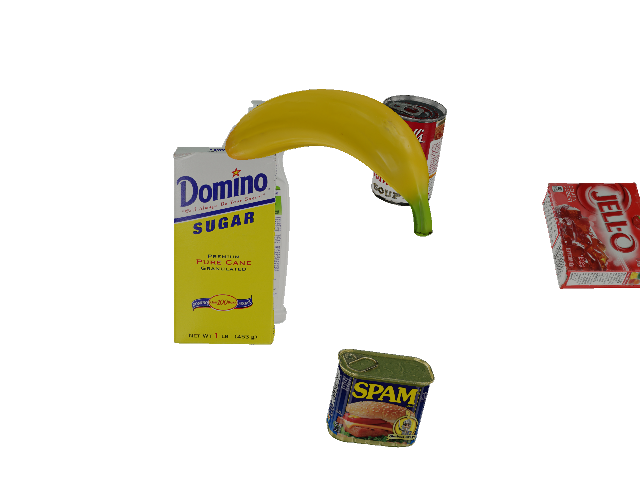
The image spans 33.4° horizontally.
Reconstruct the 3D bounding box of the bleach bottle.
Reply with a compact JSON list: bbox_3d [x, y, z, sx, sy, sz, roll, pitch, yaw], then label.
[{"bbox_3d":[-0.073,-0.031,1.197,0.102,0.251,0.068,-1,19,-32],"label":"bleach bottle"}]

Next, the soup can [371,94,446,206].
[{"bbox_3d":[0.094,-0.097,1.146,0.068,0.102,0.068,6,29,-3],"label":"soup can"}]

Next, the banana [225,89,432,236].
[{"bbox_3d":[0.004,-0.064,0.687,0.037,0.069,0.198,17,6,-44],"label":"banana"}]

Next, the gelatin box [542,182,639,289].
[{"bbox_3d":[0.220,-0.005,0.841,0.073,0.089,0.030,0,-36,-3],"label":"gelatin box"}]

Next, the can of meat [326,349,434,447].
[{"bbox_3d":[0.061,0.169,1.135,0.102,0.084,0.057,8,21,-9],"label":"can of meat"}]

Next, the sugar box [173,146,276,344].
[{"bbox_3d":[-0.087,0.005,0.969,0.093,0.176,0.048,0,13,-2],"label":"sugar box"}]
